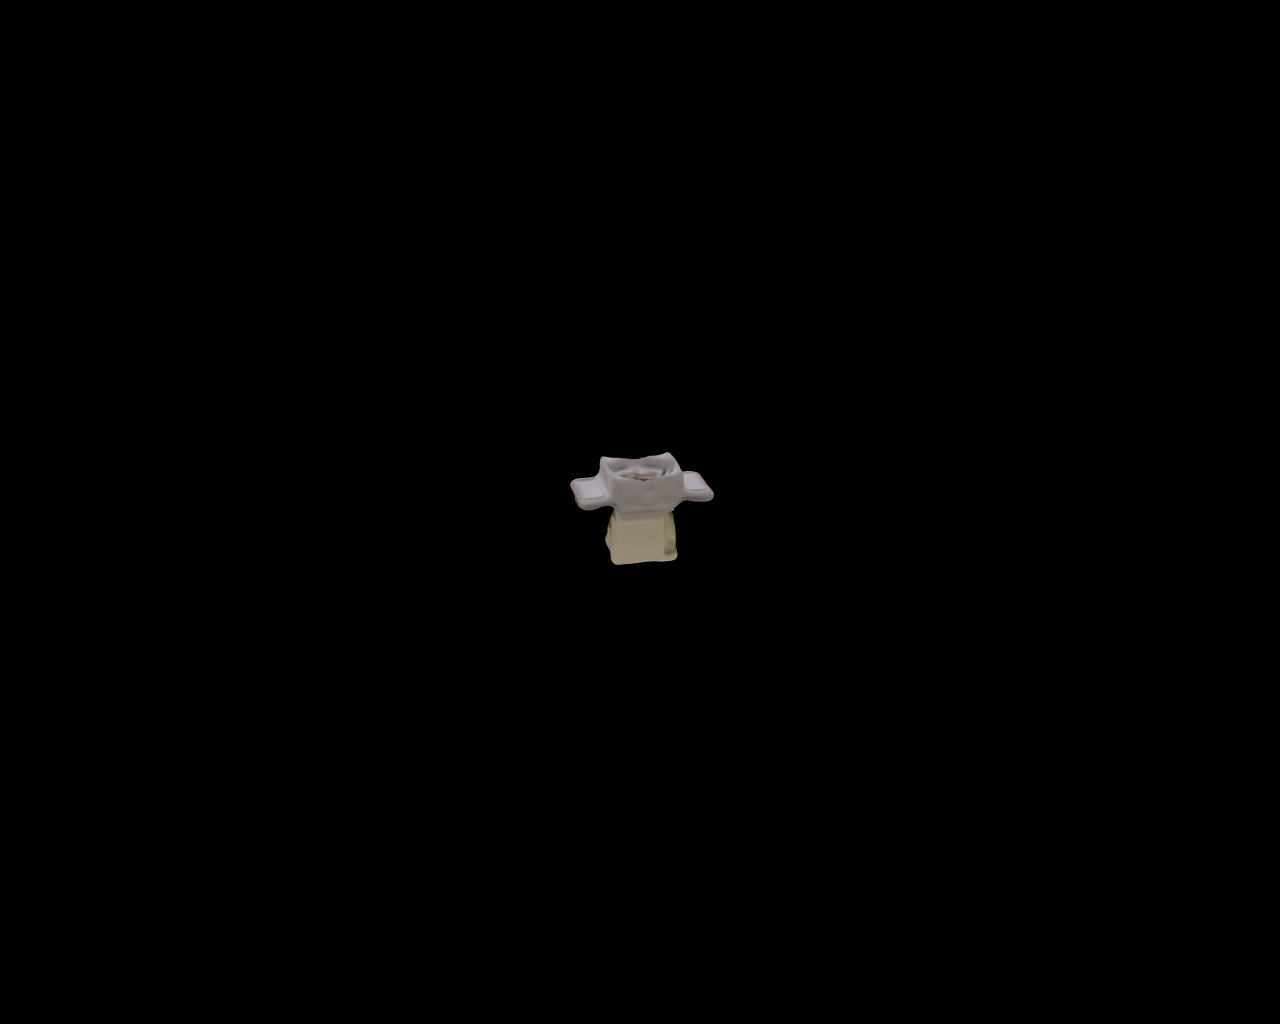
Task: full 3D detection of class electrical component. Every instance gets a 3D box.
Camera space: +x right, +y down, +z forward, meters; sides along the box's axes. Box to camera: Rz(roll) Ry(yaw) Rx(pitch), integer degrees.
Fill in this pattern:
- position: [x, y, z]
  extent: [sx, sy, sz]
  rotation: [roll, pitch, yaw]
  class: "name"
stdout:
- position: [0.001, -0.003, 0.650]
  extent: [0.081, 0.063, 0.042]
  rotation: [-4, 24, -9]
  class: "electrical component"
